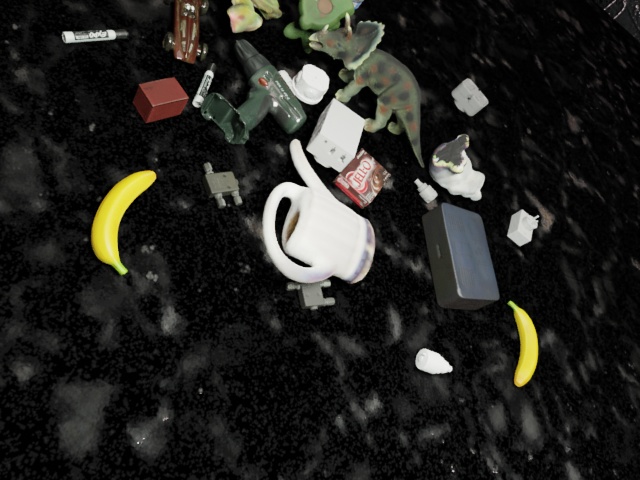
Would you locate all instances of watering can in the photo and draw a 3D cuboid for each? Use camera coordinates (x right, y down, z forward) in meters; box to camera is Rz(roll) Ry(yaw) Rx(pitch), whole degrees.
[{"bbox_3d":[0.003,-0.050,0.996,0.223,0.102,0.356,27,43,-18],"label":"watering can"}]

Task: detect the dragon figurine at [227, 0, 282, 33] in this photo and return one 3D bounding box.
[{"bbox_3d":[-0.190,-0.609,1.208,0.239,0.121,0.421,38,34,-33],"label":"dragon figurine"}]

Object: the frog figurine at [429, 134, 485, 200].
[{"bbox_3d":[0.345,-0.167,1.298,0.156,0.122,0.141,53,27,-47],"label":"frog figurine"}]
